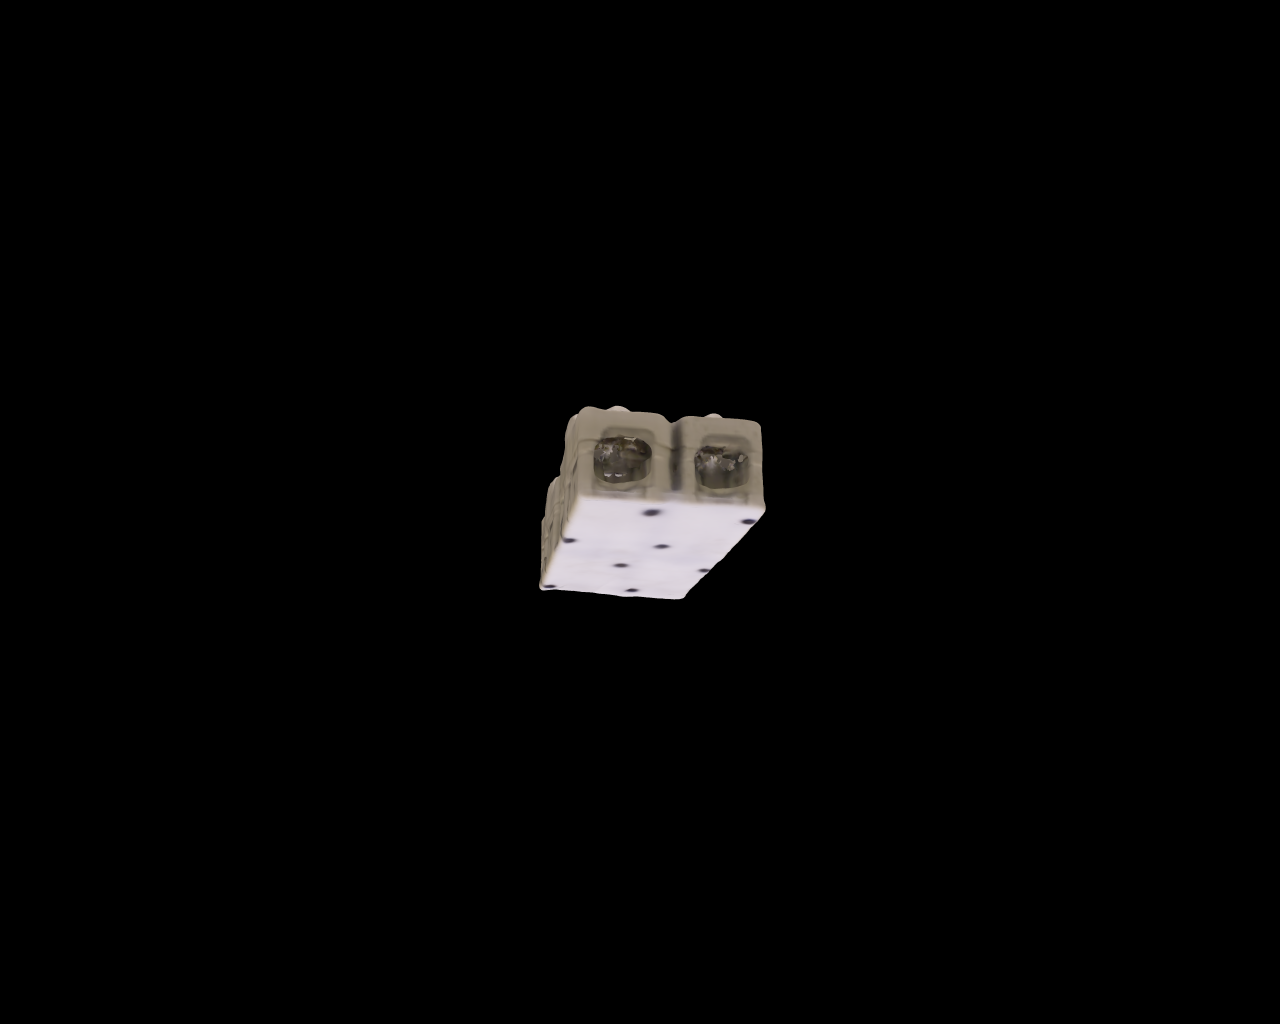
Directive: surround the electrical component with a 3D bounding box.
[{"bbox_3d":[0.001,-0.003,0.650,0.105,0.060,0.186,4,-20,-11],"label":"electrical component"}]
